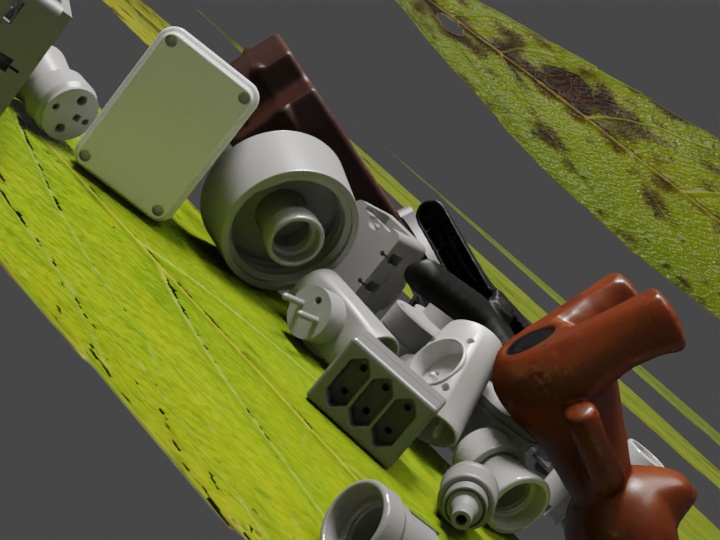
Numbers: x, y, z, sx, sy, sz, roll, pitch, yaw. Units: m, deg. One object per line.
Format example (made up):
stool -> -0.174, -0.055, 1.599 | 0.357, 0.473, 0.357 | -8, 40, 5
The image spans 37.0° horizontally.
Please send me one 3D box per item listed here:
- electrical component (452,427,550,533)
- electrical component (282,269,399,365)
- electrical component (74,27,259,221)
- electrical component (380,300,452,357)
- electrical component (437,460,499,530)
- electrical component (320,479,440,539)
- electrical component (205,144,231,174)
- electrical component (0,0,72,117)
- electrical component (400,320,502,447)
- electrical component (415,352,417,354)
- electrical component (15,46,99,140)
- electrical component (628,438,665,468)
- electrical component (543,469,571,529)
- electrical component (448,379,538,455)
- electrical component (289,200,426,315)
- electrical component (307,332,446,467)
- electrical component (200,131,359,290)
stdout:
electrical component -> 0.089, 0.133, 0.685 | 0.045, 0.045, 0.055 | 33, 12, -34
electrical component -> -0.023, 0.034, 0.720 | 0.079, 0.044, 0.077 | 27, 16, -51
electrical component -> -0.128, -0.098, 0.723 | 0.078, 0.113, 0.057 | 38, 7, -10
electrical component -> 0.066, 0.047, 0.899 | 0.052, 0.073, 0.138 | 43, 11, 22
electrical component -> 0.061, 0.133, 0.616 | 0.035, 0.035, 0.061 | 40, 12, 4
electrical component -> 0.012, 0.121, 0.477 | 0.046, 0.040, 0.040 | 41, 8, -31
electrical component -> -0.137, -0.113, 0.960 | 0.043, 0.043, 0.062 | 35, 10, -26
electrical component -> -0.232, -0.155, 0.663 | 0.062, 0.089, 0.150 | 34, 11, -28
electrical component -> 0.048, 0.076, 0.734 | 0.079, 0.077, 0.044 | -2, -47, 42
electrical component -> 0.049, 0.080, 0.807 | 0.035, 0.035, 0.061 | 40, 13, 5
electrical component -> -0.207, -0.119, 0.725 | 0.055, 0.045, 0.045 | 46, 12, 31
electrical component -> 0.231, 0.182, 0.938 | 0.108, 0.060, 0.108 | 38, 10, -8
electrical component -> 0.153, 0.161, 0.789 | 0.040, 0.046, 0.040 | 38, 10, -8
electrical component -> 0.091, 0.109, 0.779 | 0.080, 0.051, 0.080 | 38, 10, -8
electrical component -> 0.000, 0.000, 0.819 | 0.050, 0.089, 0.056 | 45, 11, 28
electrical component -> 0.015, 0.076, 0.660 | 0.066, 0.047, 0.077 | 41, 10, 8
electrical component -> -0.052, -0.035, 0.751 | 0.108, 0.108, 0.060 | 32, 18, -37
